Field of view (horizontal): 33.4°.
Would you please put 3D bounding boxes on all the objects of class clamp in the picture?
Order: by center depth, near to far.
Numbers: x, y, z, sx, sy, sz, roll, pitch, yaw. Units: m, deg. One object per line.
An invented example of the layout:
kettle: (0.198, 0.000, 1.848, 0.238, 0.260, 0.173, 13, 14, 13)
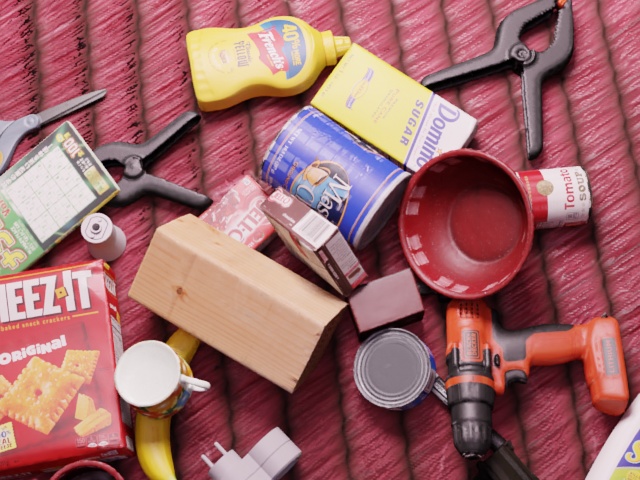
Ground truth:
clamp: (-0.205, -0.072, 1.234, 0.171, 0.039, 0.120, -19, 68, 2)
clamp: (0.228, -0.214, 1.269, 0.164, 0.036, 0.210, 27, 77, 11)

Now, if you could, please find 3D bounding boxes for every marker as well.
marker: (0.155, 0.185, 1.154, 0.020, 0.020, 0.121, -44, 76, -11)

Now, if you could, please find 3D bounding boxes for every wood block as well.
wood block: (-0.087, 0.065, 1.145, 0.206, 0.090, 0.091, 29, 108, 10)

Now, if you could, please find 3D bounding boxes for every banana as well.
banana: (-0.164, 0.180, 1.152, 0.070, 0.037, 0.198, -1, 67, 8)

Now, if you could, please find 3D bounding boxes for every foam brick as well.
foam brick: (0.071, 0.072, 1.174, 0.078, 0.053, 0.051, -19, 73, -3)

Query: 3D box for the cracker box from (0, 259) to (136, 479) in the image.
cracker box: (-0.296, 0.140, 1.152, 0.164, 0.072, 0.214, -10, 72, -2)

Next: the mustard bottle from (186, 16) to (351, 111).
mustard bottle: (-0.057, -0.215, 1.265, 0.191, 0.058, 0.096, -10, 72, -2)

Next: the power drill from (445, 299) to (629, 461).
power drill: (0.226, 0.146, 1.131, 0.187, 0.057, 0.184, 2, 61, 0)

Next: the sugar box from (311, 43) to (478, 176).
sugar box: (0.087, -0.143, 1.242, 0.176, 0.048, 0.093, 33, 84, 13)

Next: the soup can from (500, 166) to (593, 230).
soup can: (0.247, -0.046, 1.199, 0.102, 0.068, 0.068, -5, 72, -1)

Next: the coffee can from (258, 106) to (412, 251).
coffee can: (0.017, -0.069, 1.194, 0.140, 0.103, 0.102, 36, 77, 12)

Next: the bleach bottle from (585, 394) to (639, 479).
bleach bottle: (0.352, 0.207, 1.121, 0.102, 0.068, 0.250, 28, 73, 8)

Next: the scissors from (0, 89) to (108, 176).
scissors: (-0.346, -0.119, 1.264, 0.201, 0.016, 0.096, -10, 74, -2)

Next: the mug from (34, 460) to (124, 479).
mug: (-0.245, 0.275, 1.103, 0.117, 0.081, 0.093, 17, 74, 6)

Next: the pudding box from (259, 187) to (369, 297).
pudding box: (-0.008, 0.001, 1.157, 0.039, 0.090, 0.114, -43, 45, -8)

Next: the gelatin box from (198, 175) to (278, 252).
gelatin box: (-0.089, -0.019, 1.218, 0.089, 0.030, 0.073, -42, 77, -11)

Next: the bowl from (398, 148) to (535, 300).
bowl: (0.166, -0.017, 1.152, 0.162, 0.055, 0.162, 2, 94, 35)

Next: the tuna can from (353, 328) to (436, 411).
tuna can: (0.081, 0.140, 1.150, 0.086, 0.033, 0.086, -6, 72, 19)
